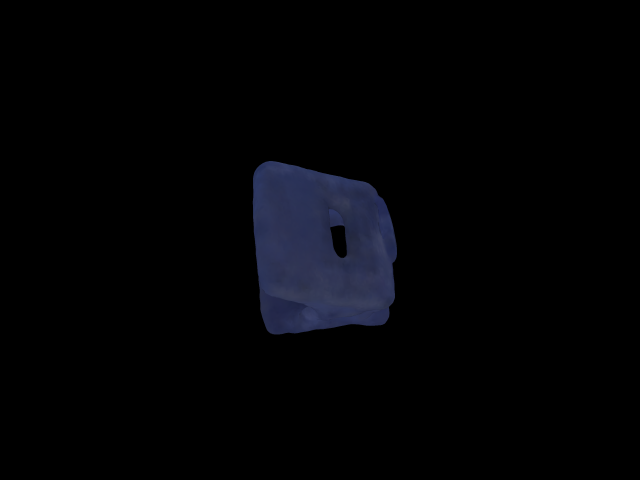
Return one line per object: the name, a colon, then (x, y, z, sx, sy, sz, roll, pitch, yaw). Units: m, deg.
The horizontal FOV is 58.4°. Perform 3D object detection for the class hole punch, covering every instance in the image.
hole punch: (0.004, 0.001, 0.400, 0.101, 0.091, 0.108, -5, 59, -3)
